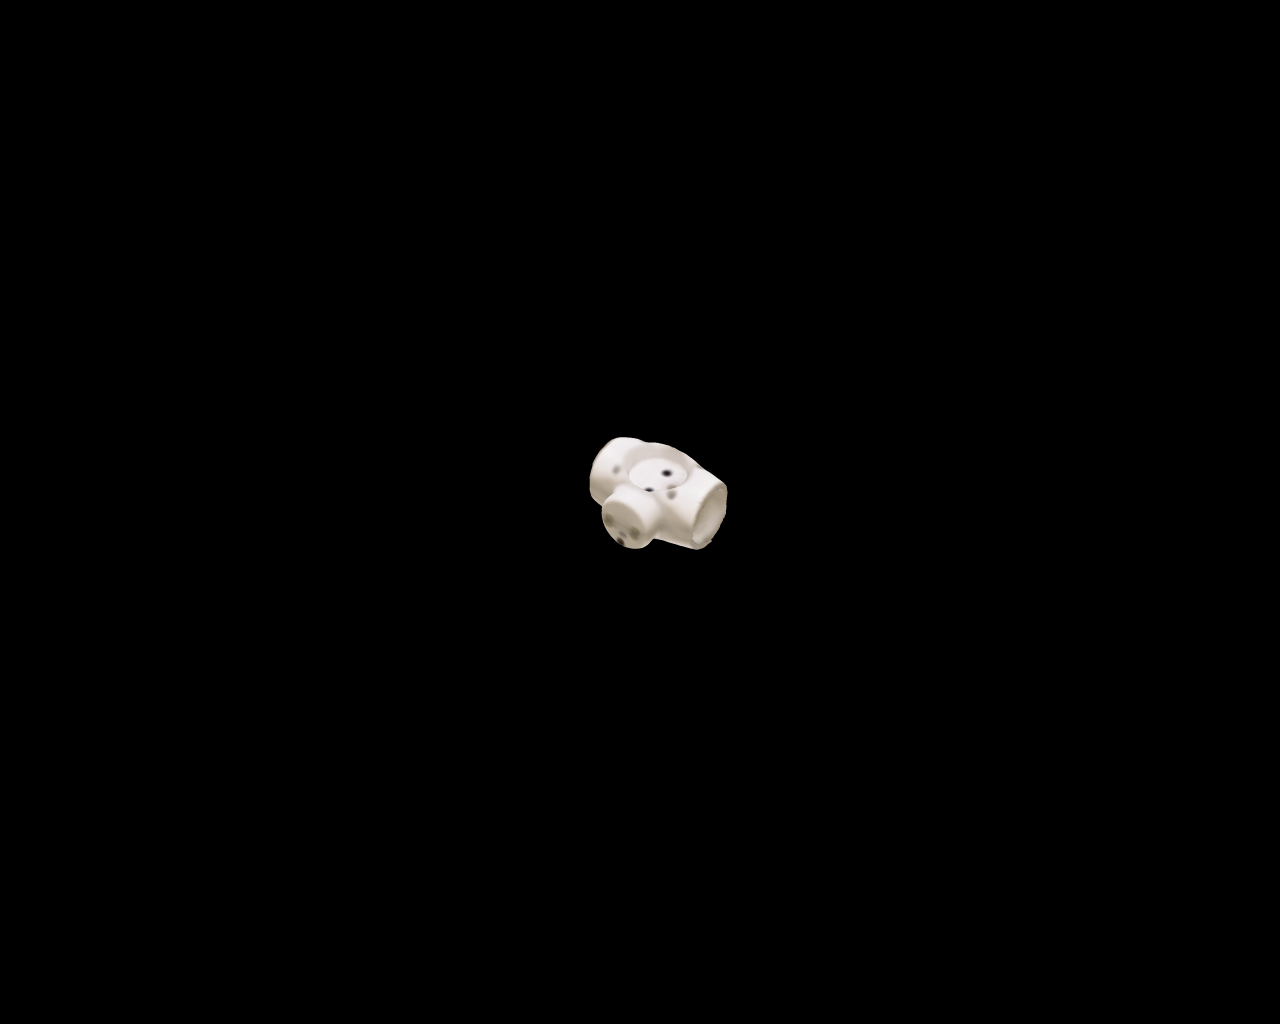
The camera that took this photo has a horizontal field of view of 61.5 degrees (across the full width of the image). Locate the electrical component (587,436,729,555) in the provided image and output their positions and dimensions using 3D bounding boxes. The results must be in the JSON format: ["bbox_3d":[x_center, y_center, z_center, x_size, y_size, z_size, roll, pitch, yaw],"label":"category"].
[{"bbox_3d":[0.001,-0.003,0.650,0.077,0.044,0.079,27,50,25],"label":"electrical component"}]
